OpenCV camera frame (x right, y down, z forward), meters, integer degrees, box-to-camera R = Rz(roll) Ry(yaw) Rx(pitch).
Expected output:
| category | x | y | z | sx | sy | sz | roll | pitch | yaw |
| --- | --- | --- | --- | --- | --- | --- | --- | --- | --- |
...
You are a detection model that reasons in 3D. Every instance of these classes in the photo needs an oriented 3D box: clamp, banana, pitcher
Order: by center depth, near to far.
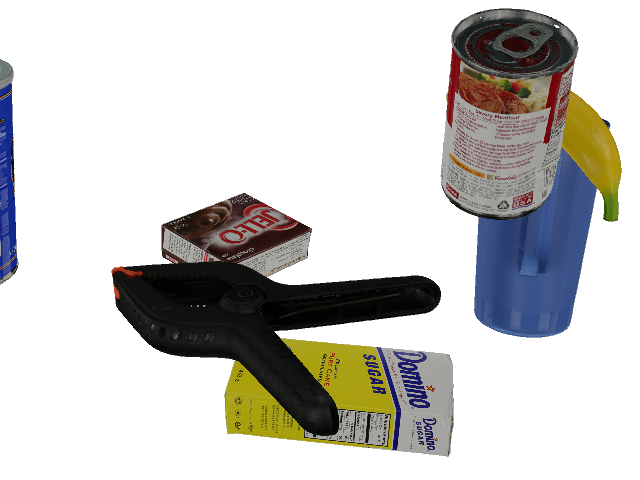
| category | x | y | z | sx | sy | sz | roll | pitch | yaw |
| --- | --- | --- | --- | --- | --- | --- | --- | --- | --- |
| clamp | -0.037 | 0.046 | 0.677 | 0.210 | 0.036 | 0.164 | 15 | 30 | 30 |
| banana | 0.173 | -0.095 | 0.850 | 0.037 | 0.070 | 0.198 | 4 | 31 | -42 |
| pitcher | 0.232 | -0.019 | 1.161 | 0.148 | 0.243 | 0.145 | -8 | 19 | -35 |

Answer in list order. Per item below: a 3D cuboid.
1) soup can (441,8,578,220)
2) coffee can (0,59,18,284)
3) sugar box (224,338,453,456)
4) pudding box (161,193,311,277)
| category | x | y | z | sx | sy | sz | roll | pitch | yaw |
| --- | --- | --- | --- | --- | --- | --- | --- | --- | --- |
| soup can | 0.105 | -0.071 | 0.610 | 0.068 | 0.102 | 0.068 | 0 | 42 | 0 |
| coffee can | -0.254 | -0.046 | 0.706 | 0.103 | 0.140 | 0.103 | 4 | 22 | -2 |
| sugar box | 0.017 | 0.121 | 0.853 | 0.176 | 0.048 | 0.093 | 2 | 26 | 5 |
| pudding box | -0.078 | 0.001 | 0.991 | 0.090 | 0.039 | 0.113 | 27 | 36 | 33 |
